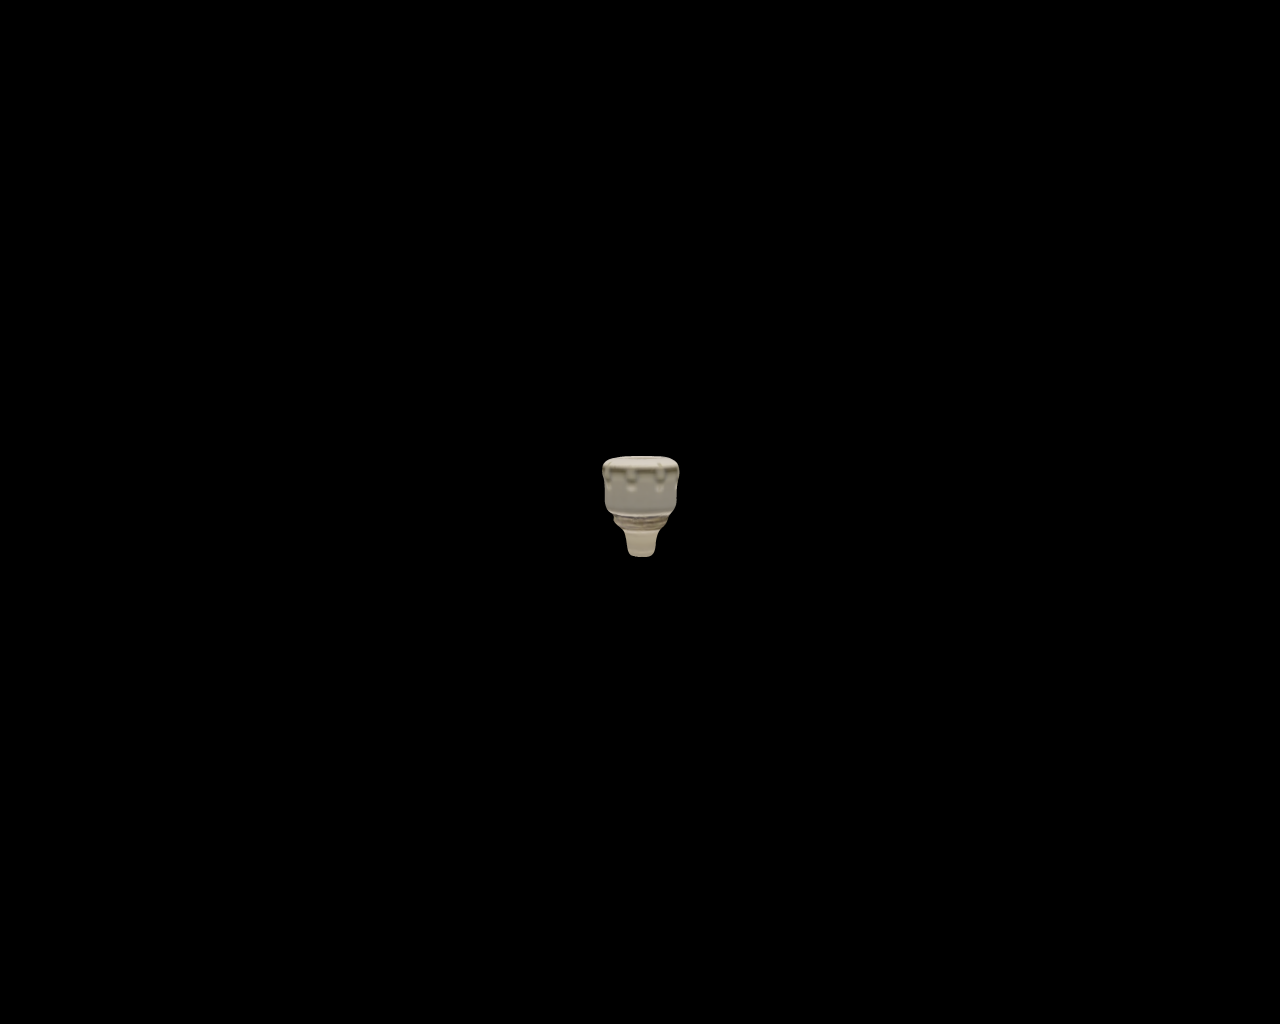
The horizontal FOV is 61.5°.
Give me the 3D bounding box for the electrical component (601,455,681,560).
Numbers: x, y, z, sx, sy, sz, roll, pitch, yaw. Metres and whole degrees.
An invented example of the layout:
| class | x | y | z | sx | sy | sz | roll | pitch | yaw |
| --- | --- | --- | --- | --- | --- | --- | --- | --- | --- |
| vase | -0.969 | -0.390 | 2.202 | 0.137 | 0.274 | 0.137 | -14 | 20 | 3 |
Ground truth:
| class | x | y | z | sx | sy | sz | roll | pitch | yaw |
| --- | --- | --- | --- | --- | --- | --- | --- | --- | --- |
| electrical component | 0.001 | -0.003 | 0.650 | 0.048 | 0.062 | 0.048 | 0 | 7 | 0 |
